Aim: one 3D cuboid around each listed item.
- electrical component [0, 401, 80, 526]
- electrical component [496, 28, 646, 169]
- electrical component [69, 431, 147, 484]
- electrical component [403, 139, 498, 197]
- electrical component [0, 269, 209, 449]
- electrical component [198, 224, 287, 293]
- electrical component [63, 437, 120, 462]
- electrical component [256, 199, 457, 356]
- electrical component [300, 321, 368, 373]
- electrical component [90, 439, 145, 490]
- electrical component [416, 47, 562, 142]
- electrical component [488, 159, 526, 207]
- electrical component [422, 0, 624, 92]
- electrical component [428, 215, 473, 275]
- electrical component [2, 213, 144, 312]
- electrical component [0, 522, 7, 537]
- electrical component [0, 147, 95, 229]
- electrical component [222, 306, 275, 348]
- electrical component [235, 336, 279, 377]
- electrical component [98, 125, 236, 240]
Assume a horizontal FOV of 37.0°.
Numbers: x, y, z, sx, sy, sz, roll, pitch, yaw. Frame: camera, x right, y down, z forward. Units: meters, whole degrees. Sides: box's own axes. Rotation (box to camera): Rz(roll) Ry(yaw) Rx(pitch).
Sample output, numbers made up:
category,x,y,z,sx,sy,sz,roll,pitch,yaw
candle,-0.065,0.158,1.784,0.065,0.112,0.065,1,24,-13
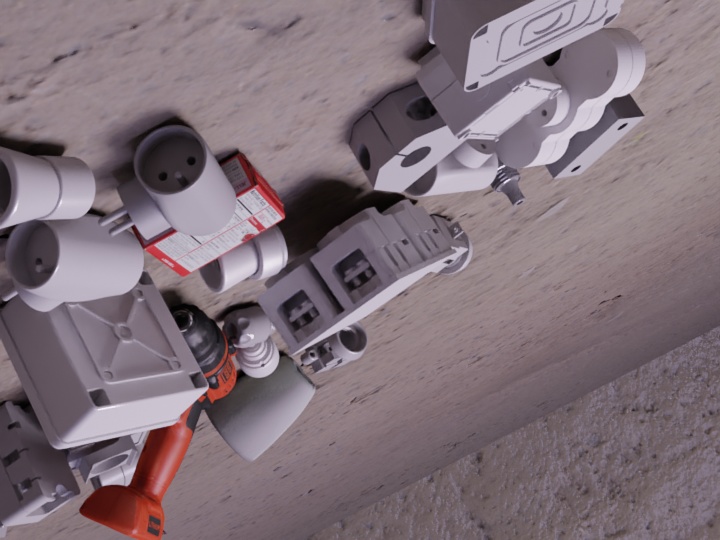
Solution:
category,x,y,z,sx,sy,sz,roll,pitch,yaw
electrical component,-0.285,0.163,0.898,0.056,0.089,0.050,-34,162,14
electrical component,0.146,-0.129,0.820,0.074,0.052,0.138,-13,157,-42
electrical component,-0.241,0.153,0.986,0.081,0.063,0.042,-19,161,-30
electrical component,0.079,-0.092,0.835,0.077,0.043,0.079,-10,154,-46
electrical component,-0.177,0.058,0.742,0.056,0.108,0.109,-43,159,30
electrical component,-0.088,-0.011,0.795,0.055,0.045,0.045,-19,160,-31
electrical component,-0.232,0.120,0.924,0.059,0.053,0.095,-19,160,-29
electrical component,0.000,0.000,0.883,0.105,0.060,0.186,-36,175,19
electrical component,-0.024,0.080,1.155,0.066,0.048,0.055,-13,164,-42
electrical component,-0.251,0.201,1.121,0.059,0.053,0.095,-22,161,-22
electrical component,0.088,-0.129,0.725,0.062,0.061,0.096,-37,169,24
electrical component,0.117,-0.081,0.895,0.035,0.061,0.035,-27,162,-9
electrical component,0.096,-0.165,0.631,0.113,0.057,0.078,-27,163,-8
electrical component,0.076,-0.021,1.027,0.066,0.048,0.055,-38,153,26
electrical component,-0.189,0.001,0.671,0.079,0.043,0.077,-30,164,23
electrical component,-0.353,0.204,0.930,0.079,0.063,0.121,9,174,20
electrical component,-0.174,-0.044,0.574,0.044,0.044,0.065,-38,166,26
electrical component,-0.093,0.049,0.975,0.061,0.035,0.035,-14,158,-46
electrical component,-0.101,0.077,1.031,0.040,0.040,0.078,-27,163,-7
electrical component,-0.120,-0.044,0.650,0.079,0.044,0.077,-29,163,-2
